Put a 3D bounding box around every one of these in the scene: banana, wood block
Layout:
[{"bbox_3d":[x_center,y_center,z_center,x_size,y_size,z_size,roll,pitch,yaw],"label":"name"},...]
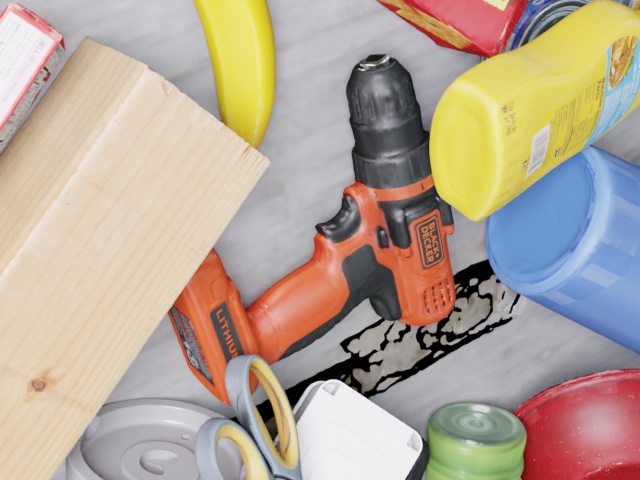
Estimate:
[{"bbox_3d":[-0.067,-0.136,0.565,0.069,0.037,0.197,-34,122,4],"label":"banana"},{"bbox_3d":[-0.131,0.011,0.545,0.090,0.090,0.206,37,87,-36],"label":"wood block"}]

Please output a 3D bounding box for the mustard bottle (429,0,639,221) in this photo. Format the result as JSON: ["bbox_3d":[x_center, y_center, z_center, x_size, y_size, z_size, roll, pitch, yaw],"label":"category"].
[{"bbox_3d":[0.151,-0.092,0.644,0.191,0.058,0.096,-32,144,-27],"label":"mustard bottle"}]

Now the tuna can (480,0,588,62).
[{"bbox_3d":[0.149,-0.119,0.702,0.086,0.034,0.086,-11,113,-28],"label":"tuna can"}]

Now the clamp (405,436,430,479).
[{"bbox_3d":[0.018,0.218,0.746,0.120,0.039,0.171,-6,113,-12],"label":"clamp"}]

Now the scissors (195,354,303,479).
[{"bbox_3d":[-0.018,0.162,0.588,0.096,0.016,0.202,-30,102,-60],"label":"scissors"}]

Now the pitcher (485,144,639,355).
[{"bbox_3d":[0.240,0.009,0.754,0.242,0.149,0.145,22,136,-32],"label":"pitcher"}]

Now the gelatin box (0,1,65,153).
[{"bbox_3d":[-0.156,-0.067,0.508,0.030,0.073,0.089,32,90,-13],"label":"gelatin box"}]

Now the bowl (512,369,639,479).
[{"bbox_3d":[0.214,0.161,0.782,0.162,0.055,0.162,-3,139,-3],"label":"bowl"}]

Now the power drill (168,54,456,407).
[{"bbox_3d":[-0.004,0.001,0.638,0.187,0.057,0.184,-27,120,-21],"label":"power drill"}]

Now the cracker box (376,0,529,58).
[{"bbox_3d":[0.050,-0.222,0.580,0.213,0.072,0.164,27,92,-35],"label":"cracker box"}]
